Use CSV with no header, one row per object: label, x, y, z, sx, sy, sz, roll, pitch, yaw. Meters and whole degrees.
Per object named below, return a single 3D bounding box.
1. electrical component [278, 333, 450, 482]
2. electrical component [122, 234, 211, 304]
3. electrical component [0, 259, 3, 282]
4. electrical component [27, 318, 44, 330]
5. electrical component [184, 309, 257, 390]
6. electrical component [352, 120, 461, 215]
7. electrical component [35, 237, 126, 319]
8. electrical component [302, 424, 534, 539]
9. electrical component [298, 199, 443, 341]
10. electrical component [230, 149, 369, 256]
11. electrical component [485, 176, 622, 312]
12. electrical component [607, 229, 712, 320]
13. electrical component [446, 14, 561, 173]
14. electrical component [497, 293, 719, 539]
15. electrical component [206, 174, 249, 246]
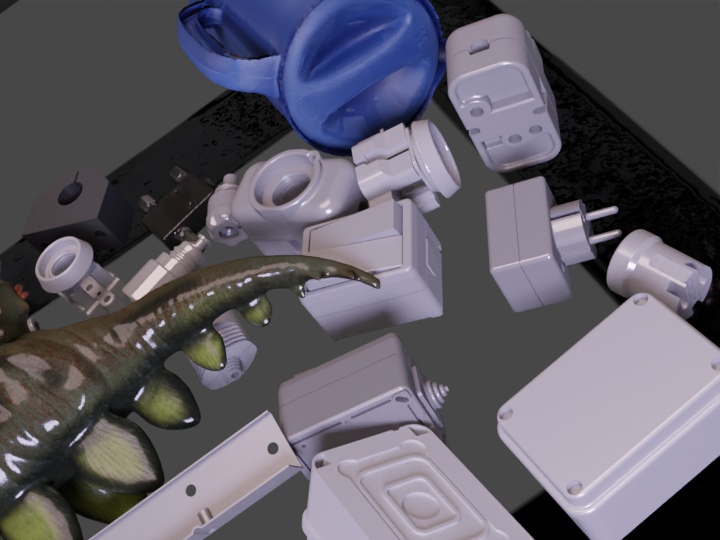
electrical component,0.007,0.082,0.630,0.096,0.061,0.061,-26,34,11
electrical component,-0.141,0.006,0.800,0.078,0.040,0.040,-49,46,-12
electrical component,-0.332,0.019,0.890,0.054,0.059,0.095,-24,46,13
electrical component,-0.276,0.059,0.836,0.062,0.043,0.043,-30,45,5
electrical component,-0.101,0.047,0.740,0.043,0.043,0.081,-38,45,-1
electrical component,0.033,-0.069,0.743,0.057,0.058,0.078,-25,46,16
electrical component,-0.218,0.006,0.834,0.066,0.055,0.048,25,71,42
electrical component,0.028,0.142,0.556,0.078,0.057,0.113,-13,36,-29
electrical component,0.000,0.000,0.705,0.096,0.061,0.061,-15,49,20
electrical component,-0.041,-0.046,0.768,0.095,0.059,0.053,1,56,32
electrical component,0.121,-0.020,0.658,0.077,0.047,0.065,-15,49,20
electrical component,0.172,0.004,0.615,0.046,0.040,0.040,32,75,37
electrical component,0.096,-0.120,0.718,0.054,0.095,0.059,-16,49,20
electrical component,0.138,0.076,0.563,0.113,0.057,0.078,-40,45,-3
electrical component,-0.100,-0.049,0.823,0.035,0.035,0.061,-20,45,16
